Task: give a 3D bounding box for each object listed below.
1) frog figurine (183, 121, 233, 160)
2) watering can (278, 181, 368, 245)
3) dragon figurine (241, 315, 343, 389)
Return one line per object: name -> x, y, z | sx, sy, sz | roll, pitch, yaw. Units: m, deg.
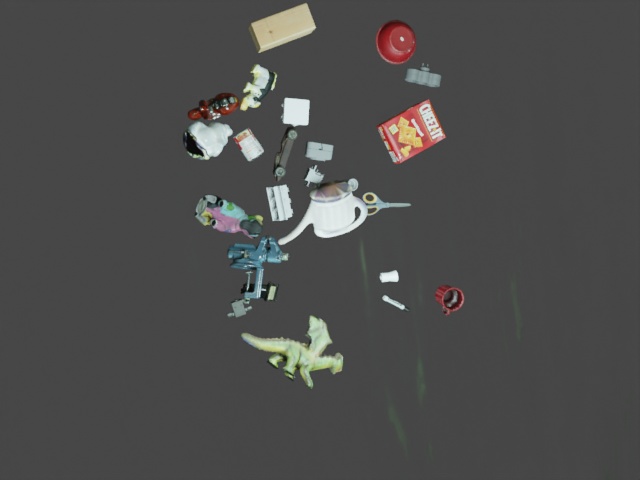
frog figurine -> -0.387, -0.355, 1.774 | 0.137, 0.120, 0.163 | 44, 50, -6
watering can -> 0.006, -0.094, 1.860 | 0.348, 0.106, 0.219 | -14, 128, -9
dragon figurine -> -0.072, 0.392, 1.924 | 0.407, 0.121, 0.246 | 43, 69, -15
